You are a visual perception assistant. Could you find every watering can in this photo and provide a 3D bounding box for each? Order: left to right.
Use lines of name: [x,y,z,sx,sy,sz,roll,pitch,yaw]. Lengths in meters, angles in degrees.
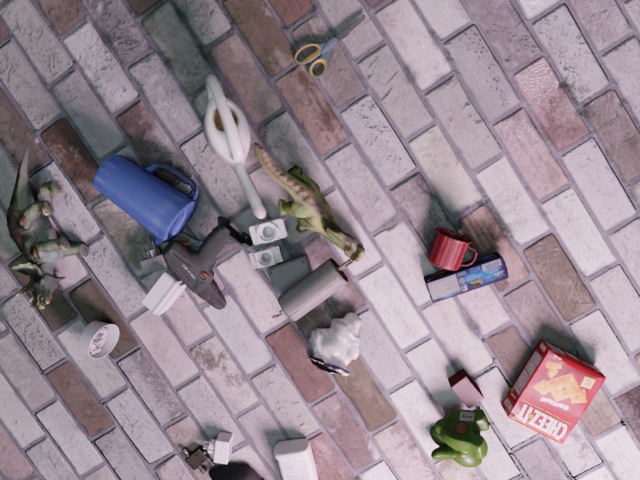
watering can: [-0.208,-0.217,1.230,0.104,0.225,0.346,-19,97,-10]

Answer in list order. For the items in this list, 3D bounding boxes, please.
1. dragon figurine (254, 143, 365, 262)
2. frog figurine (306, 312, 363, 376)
dragon figurine: [0.004,-0.060,1.200,0.246,0.403,0.122,37,85,36]
frog figurine: [0.042,0.264,1.353,0.138,0.120,0.162,19,64,10]
